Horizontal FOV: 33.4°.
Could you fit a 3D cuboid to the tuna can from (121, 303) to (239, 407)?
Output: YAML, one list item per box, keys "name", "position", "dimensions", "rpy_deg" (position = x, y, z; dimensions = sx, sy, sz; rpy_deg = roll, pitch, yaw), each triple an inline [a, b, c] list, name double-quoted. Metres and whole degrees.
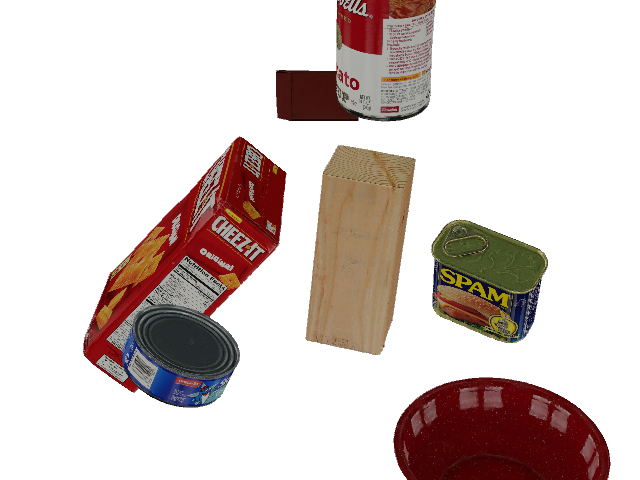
- name: "tuna can"
  position: [-0.107, 0.088, 0.815]
  dimensions: [0.086, 0.034, 0.086]
  rpy_deg: [20, 27, -11]

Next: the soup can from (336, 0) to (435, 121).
- name: "soup can"
  position: [0.045, -0.141, 0.724]
  dimensions: [0.068, 0.102, 0.068]
  rpy_deg: [0, 36, 0]

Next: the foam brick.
- name: "foam brick"
  position: [-0.003, -0.153, 1.130]
  dimensions: [0.078, 0.051, 0.053]
  rpy_deg: [-2, 12, -19]

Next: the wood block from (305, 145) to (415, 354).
- name: "wood block"
  position: [0.044, 0.011, 1.188]
  dimensions: [0.090, 0.206, 0.090]
  rpy_deg: [11, 27, 9]

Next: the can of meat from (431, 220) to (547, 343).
- name: "can of meat"
  position: [0.152, 0.040, 0.984]
  dimensions: [0.102, 0.084, 0.057]
  rpy_deg: [23, 54, 22]

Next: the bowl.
- name: "bowl"
  position: [0.136, 0.176, 0.819]
  dimensions: [0.162, 0.055, 0.162]
  rpy_deg: [0, 33, 0]

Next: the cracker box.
- name: "cracker box"
  position: [-0.129, 0.018, 1.024]
  dimensions: [0.072, 0.214, 0.164]
  rpy_deg: [38, 21, -17]
